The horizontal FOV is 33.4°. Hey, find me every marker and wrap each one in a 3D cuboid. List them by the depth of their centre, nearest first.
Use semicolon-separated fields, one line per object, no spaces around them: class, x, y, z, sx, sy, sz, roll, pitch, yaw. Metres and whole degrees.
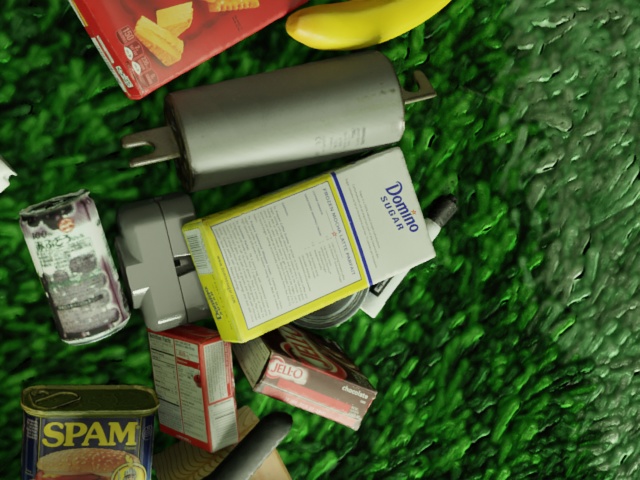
marker;0.074;0.011;0.879;0.020;0.020;0.121;39;86;-19

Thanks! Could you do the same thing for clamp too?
clamp;-0.075;0.209;0.763;0.171;0.039;0.120;-27;100;-5

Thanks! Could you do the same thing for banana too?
banana;0.055;-0.187;0.814;0.197;0.037;0.069;-36;135;-20

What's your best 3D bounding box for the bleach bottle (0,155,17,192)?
bleach bottle;-0.309;0.029;0.718;0.250;0.103;0.068;-42;112;-6

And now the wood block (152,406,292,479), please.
wood block;-0.043;0.251;0.848;0.090;0.090;0.206;-27;107;-10

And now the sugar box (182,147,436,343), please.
sugar box;-0.005;0.001;0.796;0.176;0.048;0.093;-22;97;-28

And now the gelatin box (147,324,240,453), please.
gelatin box;-0.096;0.109;0.814;0.030;0.073;0.089;-13;103;-39

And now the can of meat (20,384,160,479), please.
can of meat;-0.176;0.158;0.808;0.102;0.057;0.084;2;102;-17

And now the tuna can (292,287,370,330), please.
tuna can;-0.003;0.028;0.850;0.086;0.034;0.086;-3;100;-17

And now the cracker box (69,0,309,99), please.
cracker box;-0.084;-0.223;0.761;0.213;0.072;0.164;-32;107;-11

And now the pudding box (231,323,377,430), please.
pudding box;-0.017;0.095;0.816;0.090;0.114;0.039;25;95;-20
